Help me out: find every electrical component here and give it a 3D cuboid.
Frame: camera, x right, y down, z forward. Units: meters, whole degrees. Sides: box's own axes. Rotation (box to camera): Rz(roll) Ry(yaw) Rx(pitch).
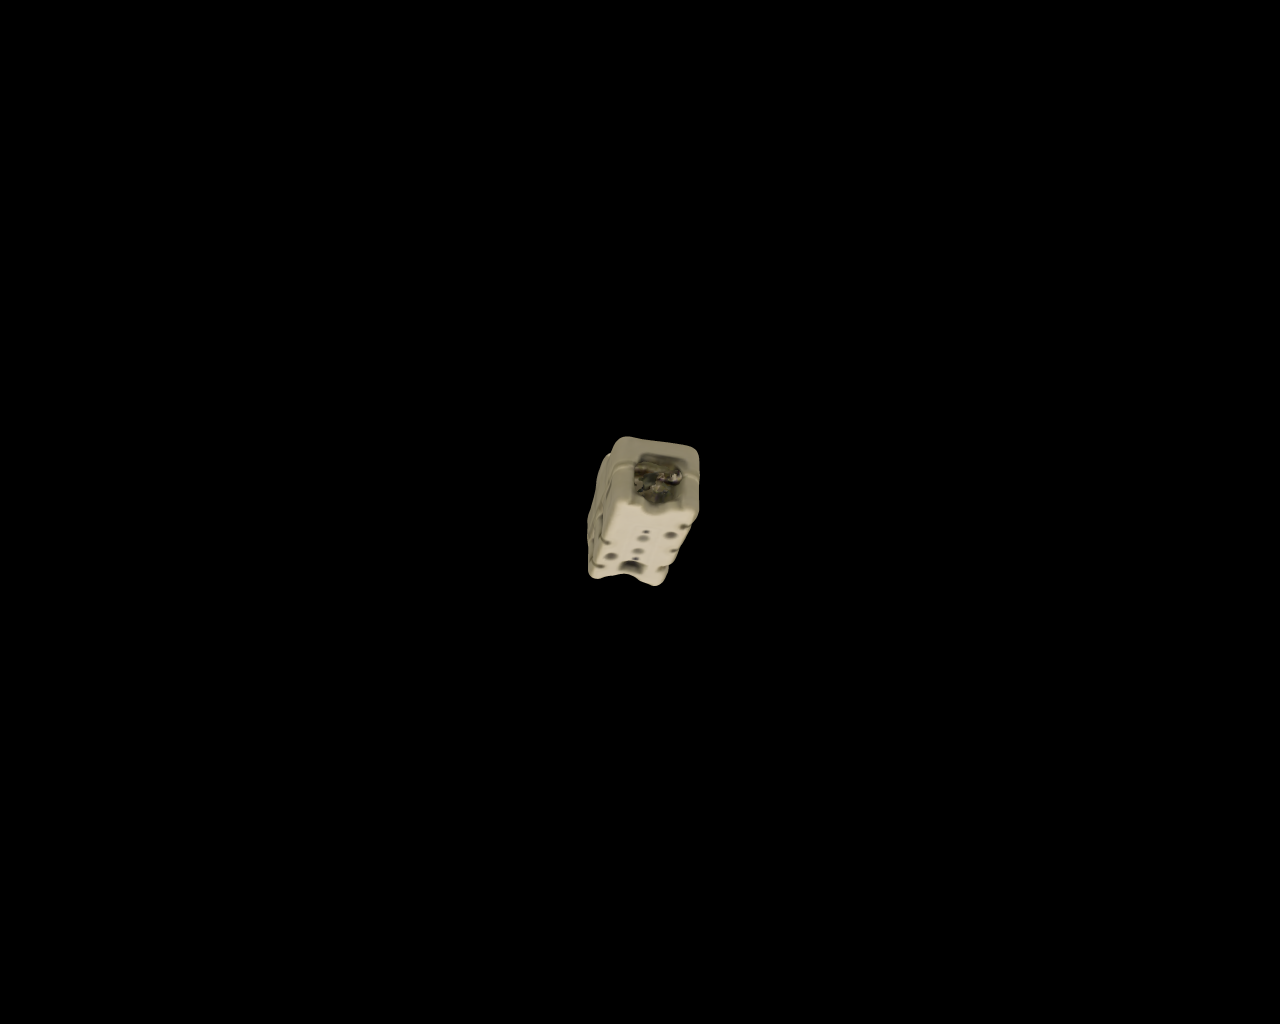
[{"bbox_3d":[0.001,-0.003,0.650,0.050,0.056,0.089,8,-35,-11],"label":"electrical component"}]
